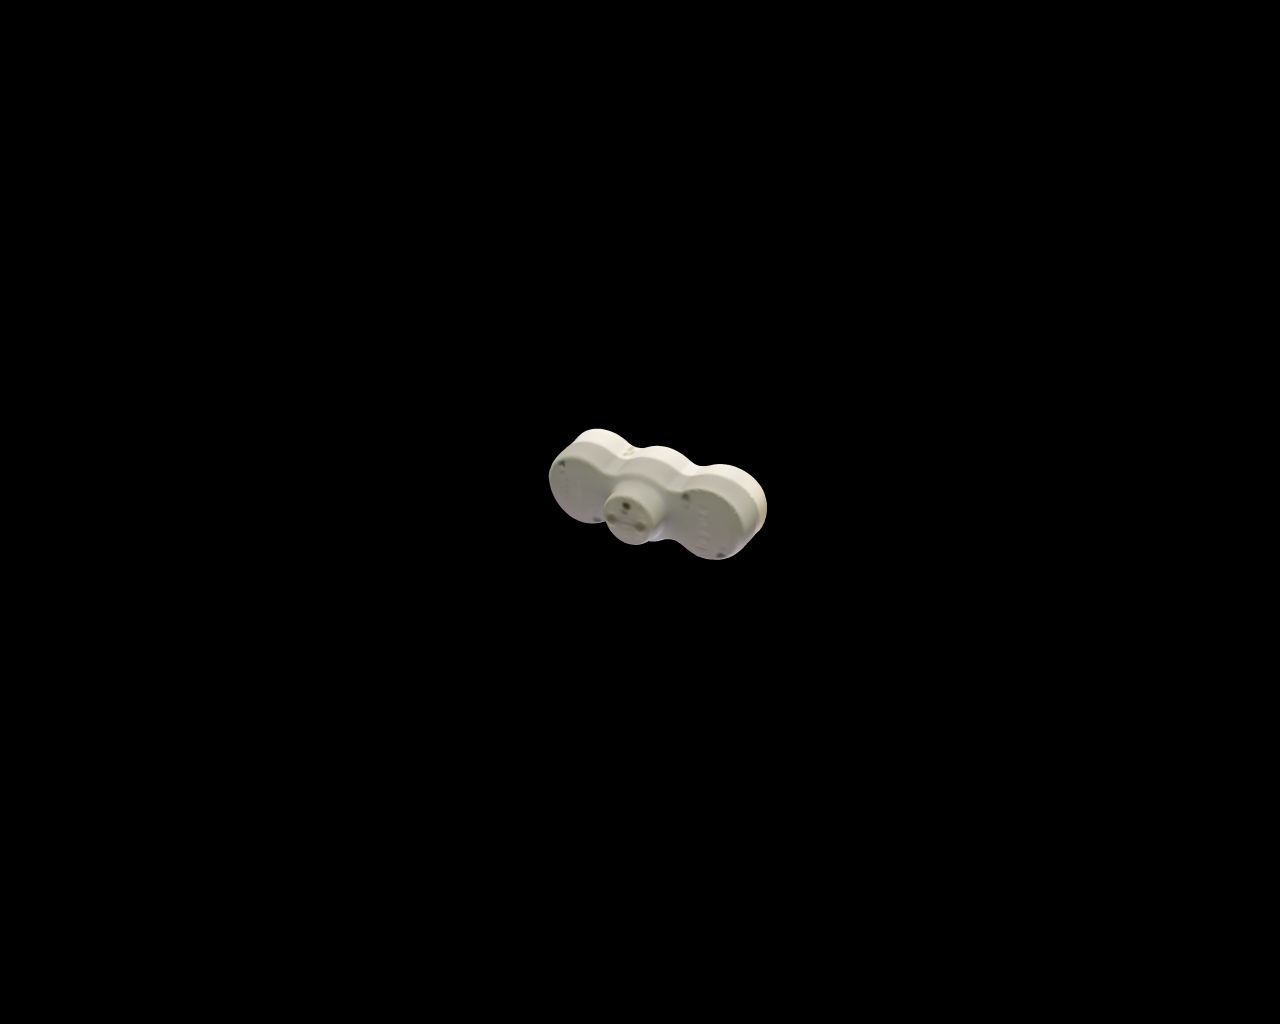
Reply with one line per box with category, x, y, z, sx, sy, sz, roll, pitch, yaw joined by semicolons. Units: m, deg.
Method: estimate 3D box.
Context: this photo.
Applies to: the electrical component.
electrical component;0.001;-0.003;0.650;0.138;0.052;0.074;17;36;24
